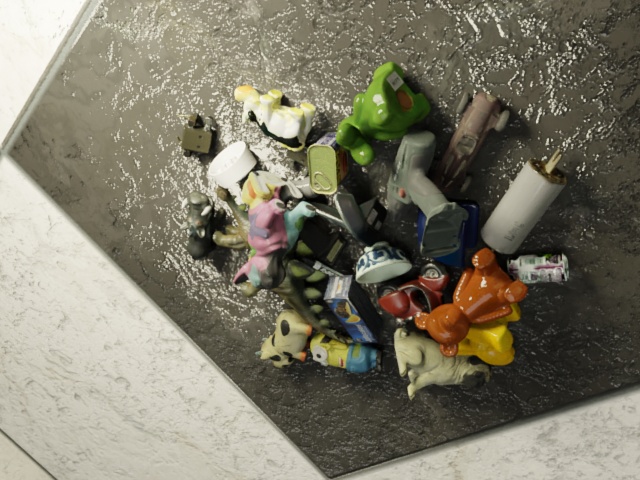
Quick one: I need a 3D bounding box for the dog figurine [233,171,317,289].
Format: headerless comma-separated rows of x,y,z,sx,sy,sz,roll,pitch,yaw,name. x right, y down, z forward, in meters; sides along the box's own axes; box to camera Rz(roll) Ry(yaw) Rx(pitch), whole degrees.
-0.115,-0.008,1.098,0.192,0.108,0.219,49,123,36,dog figurine

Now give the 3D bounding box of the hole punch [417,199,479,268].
0.244,-0.016,1.049,0.116,0.092,0.142,8,125,23,hole punch

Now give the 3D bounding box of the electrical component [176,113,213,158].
-0.274,-0.229,1.169,0.078,0.045,0.102,3,128,-12,electrical component

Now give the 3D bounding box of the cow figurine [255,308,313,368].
-0.088,0.253,1.357,0.127,0.085,0.194,19,128,5,cow figurine

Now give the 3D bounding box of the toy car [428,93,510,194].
0.261,-0.168,0.971,0.089,0.053,0.202,26,125,3,toy car

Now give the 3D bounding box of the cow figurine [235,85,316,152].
-0.096,-0.242,1.064,0.167,0.068,0.098,26,127,18,cow figurine

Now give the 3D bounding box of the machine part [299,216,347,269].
-0.002,-0.003,1.154,0.138,0.084,0.039,38,167,-29,machine part

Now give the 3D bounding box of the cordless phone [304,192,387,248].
0.032,-0.058,1.088,0.184,0.146,0.088,21,88,22,cordless phone

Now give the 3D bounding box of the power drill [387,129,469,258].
0.184,-0.066,0.970,0.086,0.207,0.231,-4,134,-9,power drill

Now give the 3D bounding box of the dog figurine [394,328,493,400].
0.276,0.260,1.210,0.191,0.121,0.172,-17,115,15,dog figurine

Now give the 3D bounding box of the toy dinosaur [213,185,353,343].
-0.091,0.066,1.231,0.199,0.105,0.470,-21,111,30,toy dinosaur

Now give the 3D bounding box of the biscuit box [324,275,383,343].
0.078,0.158,1.198,0.059,0.063,0.202,-6,140,27,biscuit box

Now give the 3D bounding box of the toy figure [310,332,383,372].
0.065,0.273,1.307,0.180,0.089,0.082,7,109,9,toy figure

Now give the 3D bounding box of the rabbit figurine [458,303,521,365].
0.347,0.208,1.129,0.162,0.122,0.173,-11,134,32,rabbit figurine

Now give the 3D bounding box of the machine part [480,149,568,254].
0.366,-0.058,0.974,0.079,0.079,0.243,29,126,5,machine part

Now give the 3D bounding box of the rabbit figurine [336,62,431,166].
0.094,-0.204,0.974,0.121,0.159,0.170,40,142,-16,rabbit figurine

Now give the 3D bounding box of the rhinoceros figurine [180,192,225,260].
-0.280,-0.036,1.246,0.073,0.112,0.190,24,134,10,rhinoceros figurine

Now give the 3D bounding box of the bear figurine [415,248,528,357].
0.278,0.125,1.020,0.196,0.131,0.120,-38,69,2,bear figurine

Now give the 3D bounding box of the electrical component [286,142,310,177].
-0.033,-0.179,1.107,0.063,0.021,0.094,28,125,5,electrical component

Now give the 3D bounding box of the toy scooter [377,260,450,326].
0.209,0.131,1.135,0.184,0.075,0.135,-30,82,39,toy scooter
